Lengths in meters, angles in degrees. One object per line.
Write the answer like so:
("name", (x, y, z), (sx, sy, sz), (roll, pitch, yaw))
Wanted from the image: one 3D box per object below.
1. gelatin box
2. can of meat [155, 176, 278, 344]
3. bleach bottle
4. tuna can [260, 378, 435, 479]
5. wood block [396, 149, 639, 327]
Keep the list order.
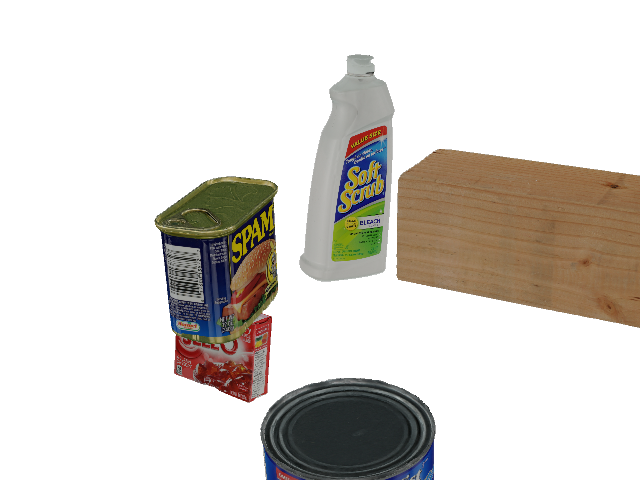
("gelatin box", (-0.086, 0.091, 0.927), (0.089, 0.073, 0.030), (16, 20, 31))
("can of meat", (-0.067, 0.012, 0.736), (0.057, 0.084, 0.102), (7, 24, 20))
("bleach bottle", (0.032, -0.083, 1.213), (0.102, 0.251, 0.068), (-7, 21, -25))
("tuna can", (0.014, 0.105, 0.528), (0.086, 0.034, 0.086), (-3, 25, 1))
("wood block", (0.171, -0.007, 0.829), (0.206, 0.090, 0.090), (11, 24, 27))
